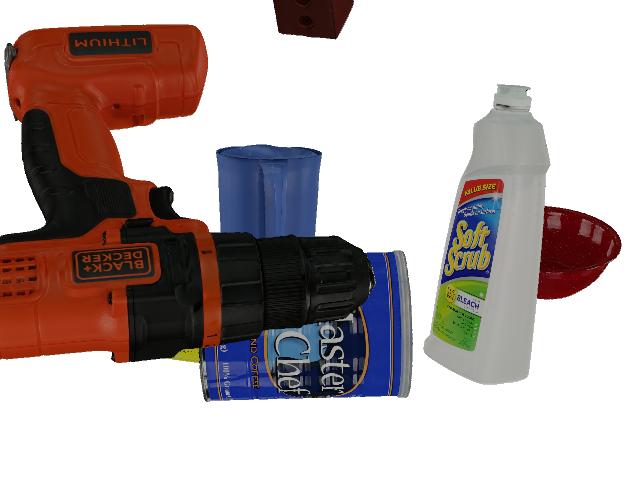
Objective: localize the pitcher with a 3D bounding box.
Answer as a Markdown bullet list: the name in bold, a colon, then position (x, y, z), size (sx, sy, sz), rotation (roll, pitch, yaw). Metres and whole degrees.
- **pitcher**: position (-0.067, 0.002, 1.356), size (0.145, 0.243, 0.148), rotation (10, 15, 37)

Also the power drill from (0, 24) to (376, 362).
- **power drill**: position (-0.079, -0.028, 0.518), size (0.184, 0.188, 0.057), rotation (-4, -42, -14)

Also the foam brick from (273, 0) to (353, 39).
- **foam brick**: position (-0.008, -0.209, 0.859), size (0.053, 0.051, 0.078), rotation (9, -37, 16)

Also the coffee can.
- **coffee can**: position (-0.011, 0.060, 0.745), size (0.140, 0.103, 0.103), rotation (-1, 0, -1)

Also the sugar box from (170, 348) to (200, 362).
- **sugar box**: position (-0.076, 0.060, 1.024), size (0.093, 0.048, 0.176), rotation (6, 26, 13)

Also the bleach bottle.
- **bleach bottle**: position (0.148, -0.009, 0.924), size (0.068, 0.251, 0.103), rotation (-3, 15, -28)

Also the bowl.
- **bowl**: position (0.246, 0.019, 1.177), size (0.162, 0.055, 0.162), rotation (-1, 27, 0)
